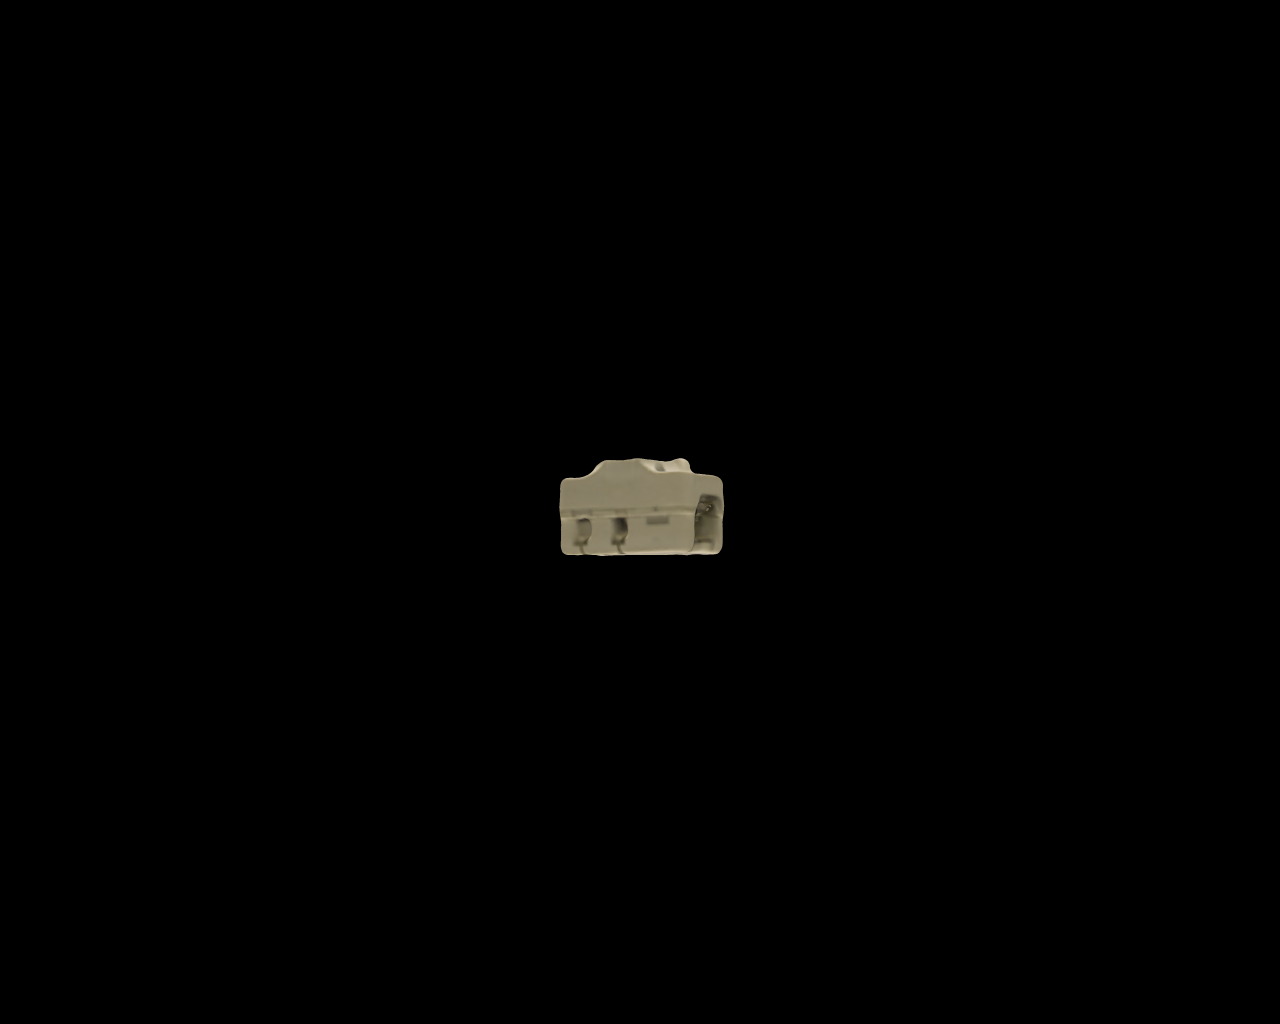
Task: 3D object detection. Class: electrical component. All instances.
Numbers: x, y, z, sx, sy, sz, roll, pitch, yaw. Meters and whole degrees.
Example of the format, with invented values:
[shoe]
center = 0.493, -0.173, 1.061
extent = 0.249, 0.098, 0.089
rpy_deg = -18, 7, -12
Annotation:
[electrical component]
center = 0.001, -0.003, 0.650
extent = 0.089, 0.055, 0.050
rpy_deg = -2, -4, 31
